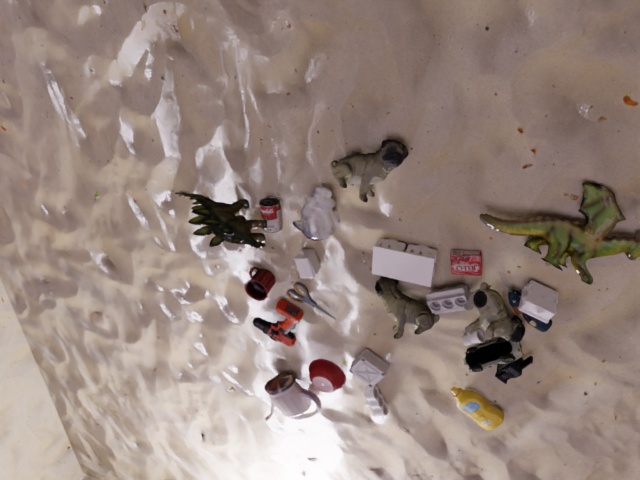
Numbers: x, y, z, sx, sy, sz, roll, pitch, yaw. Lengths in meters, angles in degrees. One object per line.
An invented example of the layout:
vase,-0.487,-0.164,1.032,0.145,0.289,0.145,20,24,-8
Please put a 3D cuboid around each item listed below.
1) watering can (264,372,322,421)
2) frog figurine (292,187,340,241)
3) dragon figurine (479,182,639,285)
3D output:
watering can,-0.153,0.666,2.135,0.344,0.106,0.222,-23,108,34
frog figurine,0.005,-0.080,1.588,0.137,0.125,0.156,18,124,-28
dragon figurine,0.653,-0.042,1.333,0.411,0.124,0.239,30,111,3
